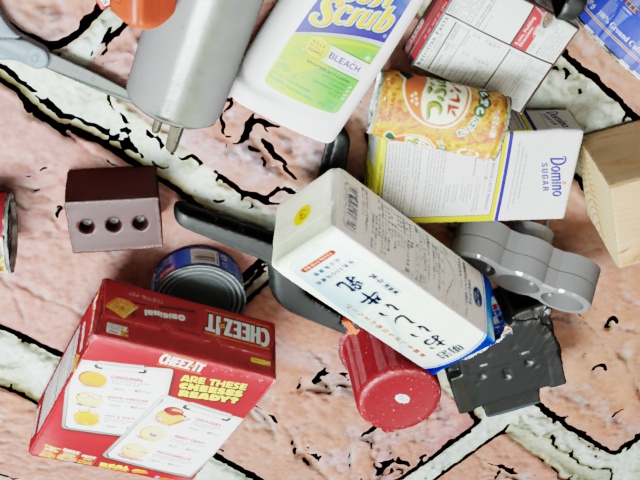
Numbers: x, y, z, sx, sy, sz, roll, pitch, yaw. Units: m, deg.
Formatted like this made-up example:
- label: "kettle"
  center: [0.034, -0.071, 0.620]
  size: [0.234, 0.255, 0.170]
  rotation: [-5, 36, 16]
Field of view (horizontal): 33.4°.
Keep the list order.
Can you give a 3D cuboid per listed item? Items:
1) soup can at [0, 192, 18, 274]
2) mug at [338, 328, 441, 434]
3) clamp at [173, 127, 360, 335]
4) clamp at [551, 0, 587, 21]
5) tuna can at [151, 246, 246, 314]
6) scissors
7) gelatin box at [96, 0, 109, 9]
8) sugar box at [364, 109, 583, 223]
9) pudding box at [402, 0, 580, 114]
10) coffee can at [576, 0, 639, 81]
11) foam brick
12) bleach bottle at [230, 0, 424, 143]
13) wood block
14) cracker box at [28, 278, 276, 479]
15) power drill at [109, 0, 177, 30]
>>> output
- label: "soup can"
  center: [-0.305, -0.006, 0.879]
  size: [0.102, 0.068, 0.068]
  rotation: [0, 125, -8]
- label: "mug"
  center: [0.068, 0.137, 1.031]
  size: [0.093, 0.081, 0.117]
  rotation: [1, 125, -10]
- label: "clamp"
  center: [-0.006, 0.001, 0.950]
  size: [0.165, 0.036, 0.210]
  rotation: [-31, 122, 12]
- label: "clamp"
  center: [0.172, -0.198, 0.768]
  size: [0.171, 0.120, 0.039]
  rotation: [-17, 147, -43]
- label: "tuna can"
  center: [-0.111, 0.048, 0.968]
  size: [0.086, 0.034, 0.086]
  rotation: [-4, 126, -6]
- label: "scissors"
  center: [-0.239, -0.135, 0.828]
  size: [0.096, 0.016, 0.201]
  rotation: [-39, 122, 20]
- label: "gelatin box"
  center: [-0.139, -0.220, 0.774]
  size: [0.089, 0.030, 0.073]
  rotation: [-23, 127, 7]
- label: "sugar box"
  center: [0.129, -0.063, 0.920]
  size: [0.176, 0.048, 0.093]
  rotation: [-3, 126, -10]
- label: "pudding box"
  center: [0.136, -0.162, 0.854]
  size: [0.113, 0.039, 0.090]
  rotation: [21, 121, -20]
- label: "coffee can"
  center: [0.279, -0.193, 0.814]
  size: [0.102, 0.103, 0.140]
  rotation: [30, 116, -26]
- label: "foam brick"
  center: [-0.172, -0.026, 0.894]
  size: [0.078, 0.051, 0.053]
  rotation: [-4, 126, -6]
- label: "bleach bottle"
  center: [0.031, -0.199, 0.797]
  size: [0.102, 0.068, 0.251]
  rotation: [24, 116, -19]
- label: "wood block"
  center: [0.341, -0.061, 0.927]
  size: [0.206, 0.090, 0.091]
  rotation: [-16, 126, 3]
- label: "cracker box"
  center: [-0.155, 0.136, 0.973]
  size: [0.164, 0.072, 0.214]
  rotation: [16, 136, -20]
- label: "power drill"
  center: [-0.186, -0.199, 0.714]
  size: [0.188, 0.057, 0.184]
  rotation: [17, 119, 16]
